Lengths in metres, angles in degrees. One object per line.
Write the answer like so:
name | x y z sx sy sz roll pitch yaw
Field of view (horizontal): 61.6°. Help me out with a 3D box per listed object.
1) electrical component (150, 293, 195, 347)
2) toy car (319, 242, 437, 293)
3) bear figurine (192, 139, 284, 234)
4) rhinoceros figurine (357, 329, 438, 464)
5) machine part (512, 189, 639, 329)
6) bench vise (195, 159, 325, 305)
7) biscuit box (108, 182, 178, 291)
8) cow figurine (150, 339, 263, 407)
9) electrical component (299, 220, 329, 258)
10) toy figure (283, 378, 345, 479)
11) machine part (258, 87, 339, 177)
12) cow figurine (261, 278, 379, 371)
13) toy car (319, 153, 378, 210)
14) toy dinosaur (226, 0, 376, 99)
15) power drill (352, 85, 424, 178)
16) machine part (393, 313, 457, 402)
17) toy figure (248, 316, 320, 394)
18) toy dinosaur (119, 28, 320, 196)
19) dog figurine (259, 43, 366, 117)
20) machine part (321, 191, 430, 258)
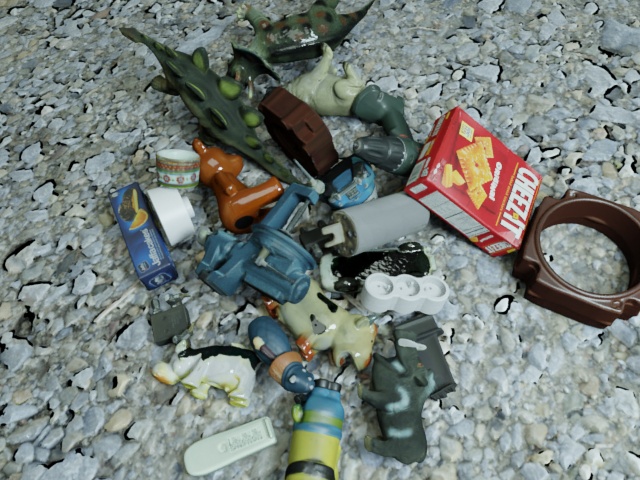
electrical component | -0.247 0.136 0.905 0.078 0.045 0.102 -12 61 -3
toy car | 0.099 0.048 0.919 0.202 0.056 0.073 -4 68 -1
bear figurine | -0.154 -0.106 0.991 0.132 0.120 0.196 -20 56 -11
rhinoceros figurine | 0.117 0.226 0.788 0.112 0.073 0.190 -9 67 26
machine part | 0.440 0.027 0.887 0.202 0.087 0.201 22 66 17
bench vise | -0.082 -0.007 0.871 0.224 0.128 0.240 21 70 39
biscuit box | -0.322 -0.008 0.979 0.063 0.059 0.203 -26 63 -9
cow figurine | -0.178 0.199 0.853 0.167 0.068 0.098 12 58 7
electrical component | -0.002 -0.003 0.955 0.063 0.021 0.094 -21 34 -8
toy figure | -0.008 0.291 0.778 0.082 0.089 0.180 6 65 15
machine part | -0.042 -0.195 0.994 0.056 0.179 0.179 -42 67 -9
cow figurine | 0.010 0.132 0.868 0.127 0.085 0.195 -40 64 -11
toy car | 0.061 -0.088 0.962 0.109 0.162 0.102 -37 107 7
toy dinosaur | -0.039 -0.427 1.133 0.405 0.131 0.192 -21 56 -4
power drill | 0.129 -0.197 0.986 0.232 0.086 0.207 12 35 -33
machine part | 0.172 0.183 0.852 0.084 0.039 0.139 -13 60 -9
toy figure | -0.058 0.180 0.823 0.064 0.057 0.155 -16 44 -28
toy dinosaur | -0.187 -0.239 1.017 0.471 0.199 0.105 41 81 -12
dog figurine | -0.010 -0.272 1.088 0.190 0.121 0.172 -43 63 -2
machine part | 0.100 -0.030 0.894 0.243 0.079 0.079 -18 58 -36
